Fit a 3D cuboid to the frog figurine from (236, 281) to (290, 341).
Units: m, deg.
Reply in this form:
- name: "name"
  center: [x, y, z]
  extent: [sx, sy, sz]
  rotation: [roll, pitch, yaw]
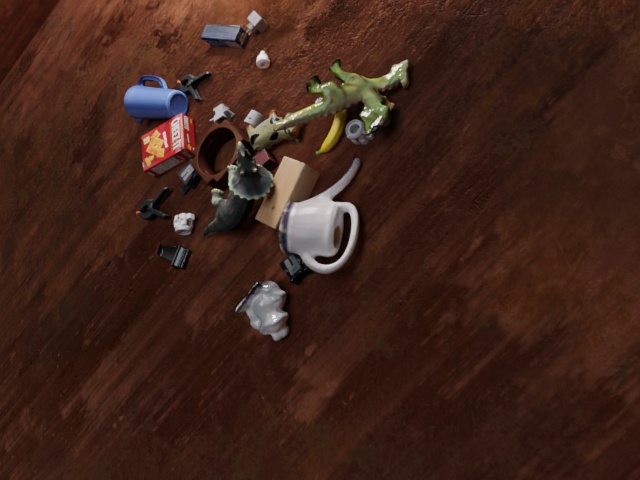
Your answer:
- name: "frog figurine"
  center: [-0.141, 0.199, 1.456]
  extent: [0.159, 0.123, 0.137]
  rotation: [40, 90, -1]

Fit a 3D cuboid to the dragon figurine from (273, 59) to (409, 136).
- name: "dragon figurine"
  center: [0.088, -0.377, 1.436]
  extent: [0.413, 0.119, 0.246]
  rotation: [-43, 57, -12]

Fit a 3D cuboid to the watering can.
- name: "watering can"
  center: [0.004, -0.072, 1.431]
  extent: [0.224, 0.102, 0.354]
  rotation: [2, 66, 17]
